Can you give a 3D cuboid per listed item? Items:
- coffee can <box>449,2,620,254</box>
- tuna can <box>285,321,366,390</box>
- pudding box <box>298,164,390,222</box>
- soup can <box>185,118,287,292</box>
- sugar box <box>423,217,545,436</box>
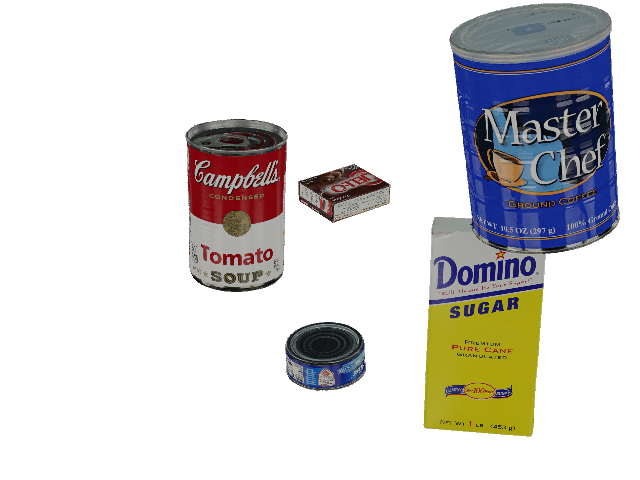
[{"bbox_3d":[0.145,-0.076,0.717,0.103,0.140,0.103,-9,26,4],"label":"coffee can"},{"bbox_3d":[0.005,0.122,1.135,0.086,0.034,0.086,-3,27,1],"label":"tuna can"},{"bbox_3d":[0.036,-0.073,1.621,0.113,0.039,0.090,-21,35,-30],"label":"pudding box"},{"bbox_3d":[-0.058,-0.024,0.729,0.068,0.102,0.068,2,24,-1],"label":"soup can"},{"bbox_3d":[0.134,0.071,0.879,0.093,0.176,0.048,2,20,9],"label":"sugar box"}]
